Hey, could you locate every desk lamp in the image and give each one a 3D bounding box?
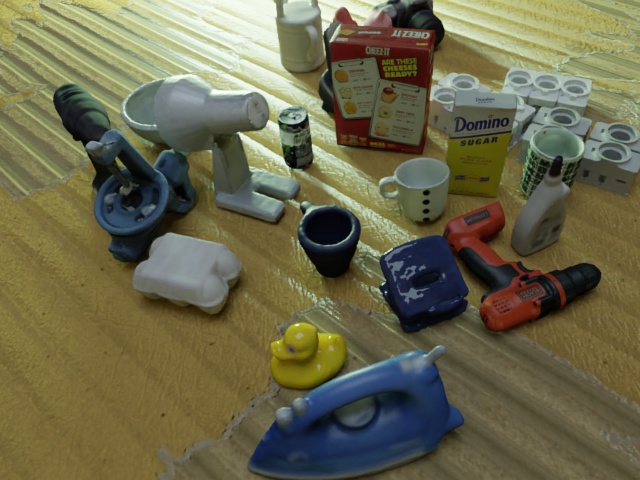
[{"bbox_3d":[-0.146,-0.158,0.929,0.202,0.214,0.118,17,52,19],"label":"desk lamp"}]

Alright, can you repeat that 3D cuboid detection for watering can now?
[{"bbox_3d":[-0.050,-0.467,1.207,0.172,0.194,0.101,31,58,28],"label":"watering can"}]

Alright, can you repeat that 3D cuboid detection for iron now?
[{"bbox_3d":[0.032,0.193,0.652,0.258,0.142,0.118,-17,49,-10],"label":"iron"}]

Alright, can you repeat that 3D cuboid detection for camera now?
[{"bbox_3d":[0.203,-0.485,1.262,0.143,0.101,0.136,-19,50,-12],"label":"camera"}]

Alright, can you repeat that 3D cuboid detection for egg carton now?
[{"bbox_3d":[-0.195,0.049,0.848,0.150,0.069,0.107,11,51,14],"label":"egg carton"}]

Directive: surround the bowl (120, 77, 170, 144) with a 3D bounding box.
[{"bbox_3d":[-0.292,-0.238,1.107,0.167,0.075,0.167,-2,48,3],"label":"bowl"}]

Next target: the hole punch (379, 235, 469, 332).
[{"bbox_3d":[0.145,0.059,0.794,0.109,0.091,0.101,-19,50,-11],"label":"hole punch"}]

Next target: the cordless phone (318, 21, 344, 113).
[{"bbox_3d":[0.058,-0.339,1.090,0.094,0.185,0.148,22,54,23],"label":"cordless phone"}]

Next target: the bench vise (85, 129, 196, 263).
[{"bbox_3d":[-0.285,-0.101,0.887,0.121,0.220,0.207,2,49,8],"label":"bench vise"}]

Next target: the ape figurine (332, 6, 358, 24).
[{"bbox_3d":[0.052,-0.476,1.274,0.078,0.092,0.076,-16,49,-9],"label":"ape figurine"}]

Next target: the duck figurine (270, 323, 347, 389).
[{"bbox_3d":[-0.017,0.140,0.741,0.104,0.086,0.077,-15,49,-8],"label":"duck figurine"}]

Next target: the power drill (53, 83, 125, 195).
[{"bbox_3d":[-0.366,-0.154,0.950,0.076,0.209,0.229,-30,52,-19],"label":"power drill"}]

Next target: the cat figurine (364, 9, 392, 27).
[{"bbox_3d":[0.117,-0.424,1.205,0.067,0.118,0.128,12,51,16],"label":"cat figurine"}]

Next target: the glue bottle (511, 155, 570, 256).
[{"bbox_3d":[0.324,-0.053,0.822,0.078,0.173,0.037,-23,50,-14],"label":"glue bottle"}]

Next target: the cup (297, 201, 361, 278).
[{"bbox_3d":[0.008,0.003,0.853,0.092,0.095,0.117,-29,52,-19],"label":"cup"}]
